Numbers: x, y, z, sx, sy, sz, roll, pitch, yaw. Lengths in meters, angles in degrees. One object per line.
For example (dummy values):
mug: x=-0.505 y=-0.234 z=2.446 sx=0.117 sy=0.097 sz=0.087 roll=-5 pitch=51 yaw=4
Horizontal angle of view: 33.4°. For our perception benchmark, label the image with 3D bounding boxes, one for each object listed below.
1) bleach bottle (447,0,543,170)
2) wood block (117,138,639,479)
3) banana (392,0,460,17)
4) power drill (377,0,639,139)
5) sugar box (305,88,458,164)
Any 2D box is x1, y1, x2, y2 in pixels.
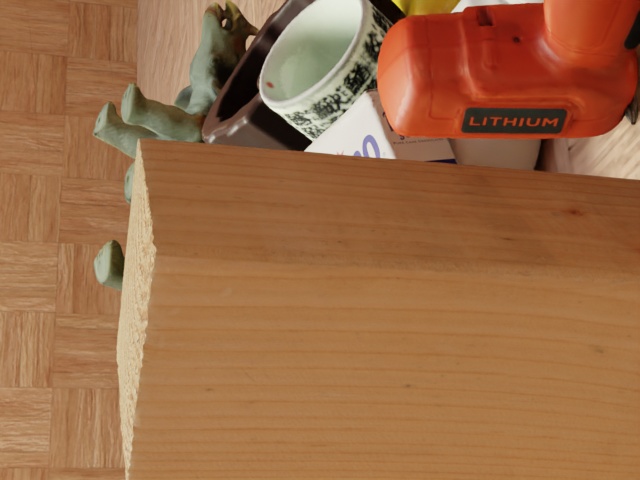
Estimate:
bleach bottle: x=0.070 y=-0.028 z=0.553 sx=0.102 sy=0.068 sz=0.251 roll=-109 pitch=28 yaw=-44
wood block: x=0.036 y=0.027 z=0.381 sx=0.090 sy=0.206 sz=0.091 roll=-113 pitch=30 yaw=-60
banana: x=0.049 y=-0.156 z=0.645 sx=0.198 sy=0.069 sz=0.037 roll=-123 pitch=40 yaw=-50
power drill: x=0.069 y=-0.100 z=0.368 sx=0.188 sy=0.184 sz=0.057 roll=103 pitch=167 yaw=-68
sugar box: x=0.043 y=0.026 z=0.507 sx=0.093 sy=0.048 sz=0.176 roll=-42 pitch=66 yaw=48
